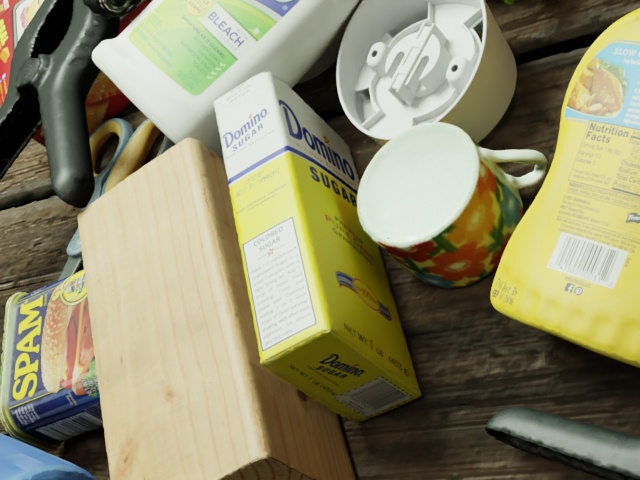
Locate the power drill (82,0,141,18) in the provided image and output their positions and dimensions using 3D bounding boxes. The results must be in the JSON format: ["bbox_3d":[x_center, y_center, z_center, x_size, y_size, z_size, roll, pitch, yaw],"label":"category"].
[{"bbox_3d":[-0.093,-0.228,0.687,0.187,0.057,0.184,-29,46,-4],"label":"power drill"}]

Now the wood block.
[{"bbox_3d":[-0.059,0.058,0.574,0.090,0.090,0.206,-32,49,18],"label":"wood block"}]

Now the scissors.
[{"bbox_3d":[-0.171,-0.009,0.751,0.202,0.016,0.096,-54,45,-2],"label":"scissors"}]

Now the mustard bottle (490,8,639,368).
[{"bbox_3d":[0.149,-0.043,0.468,0.096,0.058,0.191,21,92,43],"label":"mustard bottle"}]

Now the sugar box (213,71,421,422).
[{"bbox_3d":[-0.004,0.000,0.564,0.048,0.093,0.176,-27,51,20],"label":"sugar box"}]

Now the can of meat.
[{"bbox_3d":[-0.145,0.068,0.658,0.084,0.057,0.102,-22,53,23],"label":"can of meat"}]

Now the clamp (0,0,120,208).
[{"bbox_3d":[-0.172,-0.098,0.694,0.165,0.036,0.210,0,65,44],"label":"clamp"}]

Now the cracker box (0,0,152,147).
[{"bbox_3d":[-0.150,-0.188,0.804,0.214,0.072,0.164,-35,50,15],"label":"cracker box"}]

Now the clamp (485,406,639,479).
[{"bbox_3d":[0.143,0.100,0.431,0.172,0.039,0.120,-27,56,18],"label":"clamp"}]

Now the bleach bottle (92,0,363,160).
[{"bbox_3d":[-0.015,-0.166,0.630,0.251,0.068,0.103,-47,68,4],"label":"bleach bottle"}]

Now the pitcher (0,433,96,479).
[{"bbox_3d":[-0.238,0.171,0.631,0.243,0.149,0.145,7,54,36],"label":"pitcher"}]

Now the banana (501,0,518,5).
[{"bbox_3d":[0.160,-0.209,0.575,0.198,0.037,0.069,-58,6,14],"label":"banana"}]
